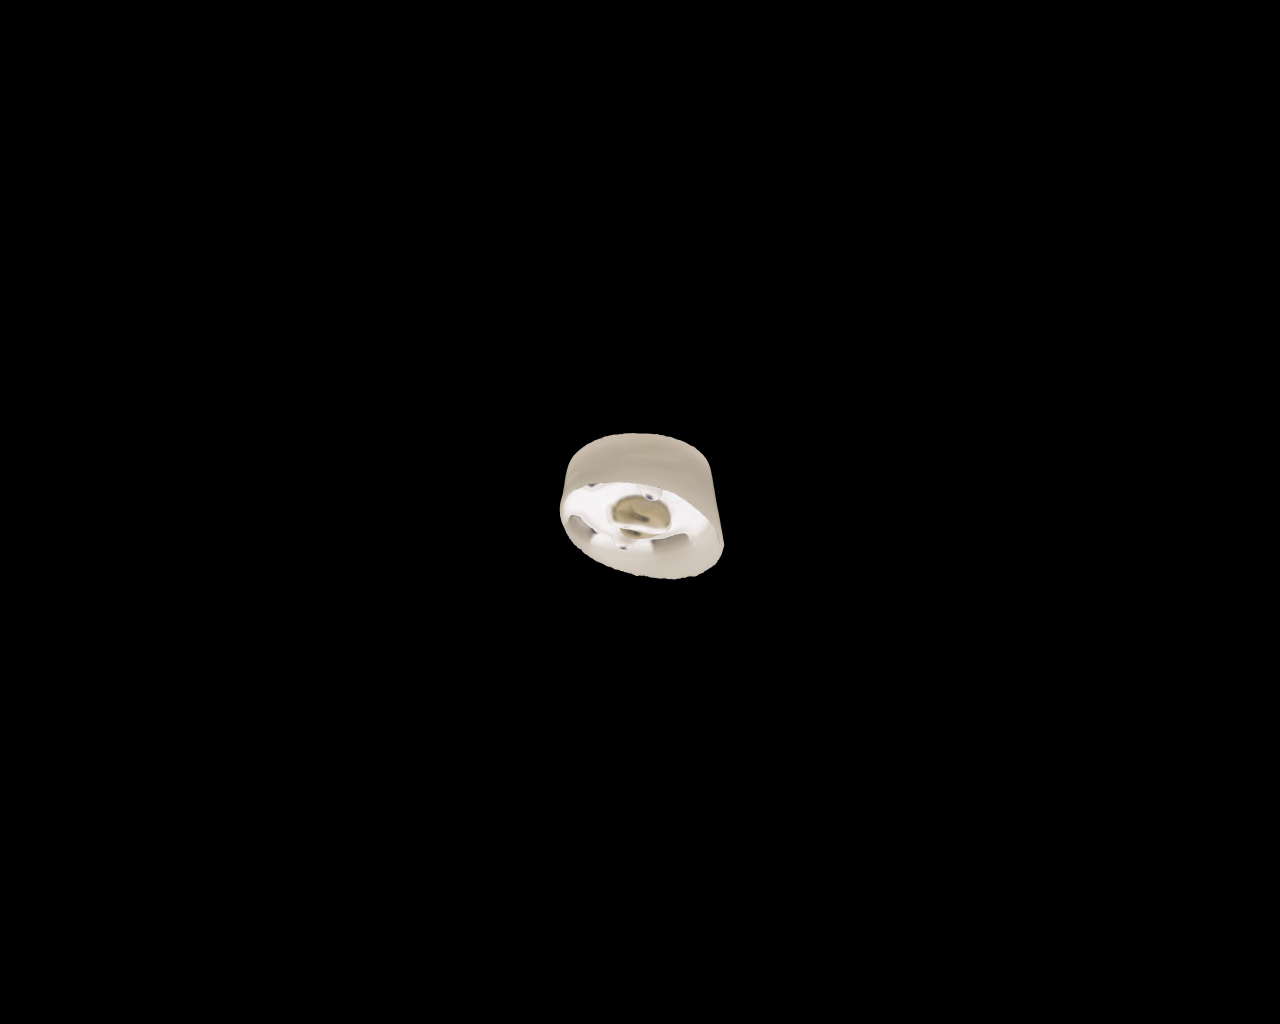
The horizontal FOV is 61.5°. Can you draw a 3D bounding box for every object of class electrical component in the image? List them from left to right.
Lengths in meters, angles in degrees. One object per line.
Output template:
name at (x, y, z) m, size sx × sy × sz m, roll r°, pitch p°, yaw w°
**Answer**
electrical component at (0.001, -0.003, 0.650) m, size 0.099 × 0.064 × 0.099 m, roll 0°, pitch -33°, yaw 0°
